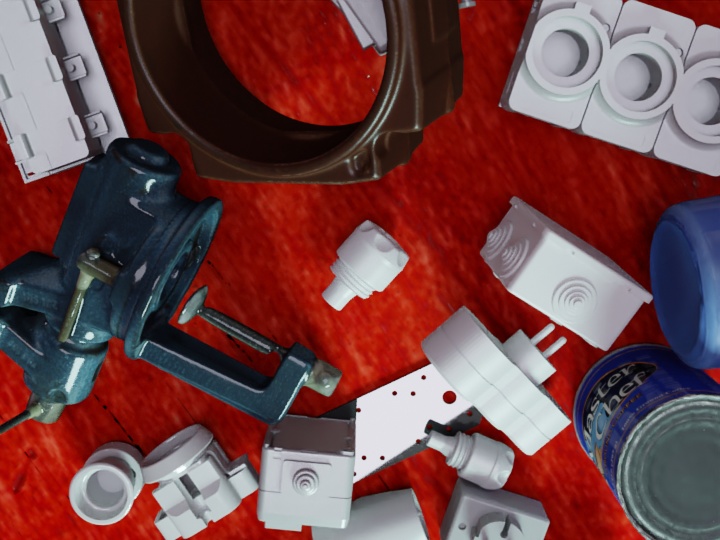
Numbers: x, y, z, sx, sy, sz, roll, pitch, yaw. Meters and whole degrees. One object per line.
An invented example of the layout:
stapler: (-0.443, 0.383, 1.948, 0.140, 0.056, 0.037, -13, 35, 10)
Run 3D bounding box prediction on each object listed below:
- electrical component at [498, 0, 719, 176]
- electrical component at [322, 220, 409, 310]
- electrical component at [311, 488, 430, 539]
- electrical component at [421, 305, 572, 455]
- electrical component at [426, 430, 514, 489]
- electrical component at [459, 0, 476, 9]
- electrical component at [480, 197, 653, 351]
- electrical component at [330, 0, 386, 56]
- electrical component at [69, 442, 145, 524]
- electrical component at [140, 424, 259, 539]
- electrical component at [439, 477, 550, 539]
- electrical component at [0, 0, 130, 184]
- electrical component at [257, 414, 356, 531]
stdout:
electrical component: (0.180, -0.128, 0.717, 0.150, 0.061, 0.089, 18, 98, -2)
electrical component: (0.000, 0.000, 0.747, 0.043, 0.043, 0.062, 42, 98, -5)
electrical component: (0.014, 0.207, 0.777, 0.077, 0.044, 0.079, -19, 98, 3)
electrical component: (0.107, 0.065, 0.726, 0.074, 0.052, 0.138, -41, 132, 6)
electrical component: (0.077, 0.132, 0.770, 0.061, 0.035, 0.035, 24, 98, -3)
electrical component: (0.065, -0.214, 0.716, 0.040, 0.040, 0.078, -10, 98, 2)
electrical component: (0.134, 0.002, 0.718, 0.100, 0.099, 0.048, 31, 102, -15)
electrical component: (0.013, -0.182, 0.710, 0.061, 0.061, 0.096, -36, 97, 5)
electrical component: (-0.178, 0.150, 0.764, 0.045, 0.055, 0.045, 0, 98, 0)
electrical component: (-0.119, 0.147, 0.763, 0.078, 0.058, 0.057, -32, 100, 4)
electrical component: (0.096, 0.188, 0.757, 0.066, 0.076, 0.047, 18, 98, -2)
electrical component: (-0.213, -0.127, 0.719, 0.079, 0.063, 0.121, -19, 98, 3)
electrical component: (-0.036, 0.141, 0.736, 0.062, 0.096, 0.061, 6, 99, -1)
